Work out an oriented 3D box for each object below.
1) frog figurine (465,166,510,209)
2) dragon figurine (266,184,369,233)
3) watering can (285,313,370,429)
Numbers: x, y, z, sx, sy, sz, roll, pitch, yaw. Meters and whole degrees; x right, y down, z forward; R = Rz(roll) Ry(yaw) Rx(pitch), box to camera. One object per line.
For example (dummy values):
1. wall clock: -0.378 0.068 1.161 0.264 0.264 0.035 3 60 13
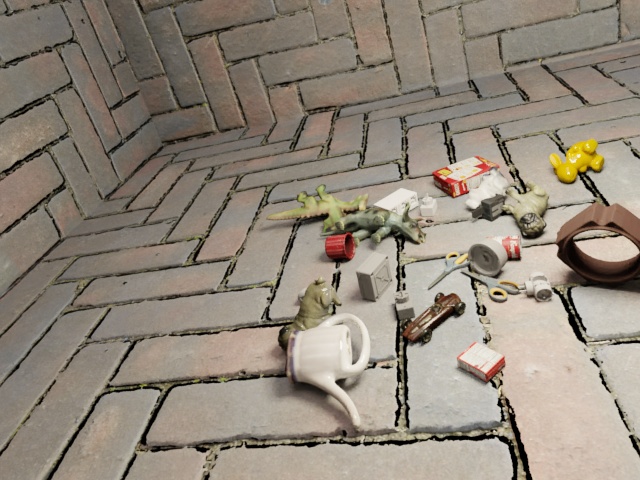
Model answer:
1. frog figurine: 0.611 -0.169 1.872 0.122 0.162 0.136 37 -19 -15
2. dragon figurine: 0.006 -0.104 2.076 0.412 0.119 0.247 -24 36 -11
3. watering can: 0.015 0.320 1.303 0.224 0.102 0.356 -10 35 14
